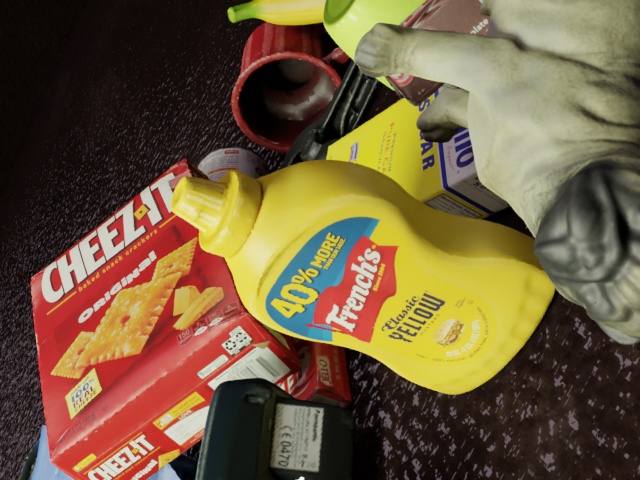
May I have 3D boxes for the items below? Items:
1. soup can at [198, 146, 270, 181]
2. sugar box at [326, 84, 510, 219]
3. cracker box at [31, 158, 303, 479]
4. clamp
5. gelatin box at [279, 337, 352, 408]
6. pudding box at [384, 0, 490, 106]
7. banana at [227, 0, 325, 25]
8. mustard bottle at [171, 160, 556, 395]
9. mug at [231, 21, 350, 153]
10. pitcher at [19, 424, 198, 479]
[{"bbox_3d":[-0.076,-0.024,0.919,0.069,0.068,0.102,-50,28,36],"label":"soup can"},{"bbox_3d":[0.064,-0.046,0.649,0.177,0.048,0.093,-32,41,50],"label":"sugar box"},{"bbox_3d":[-0.121,0.055,0.764,0.164,0.072,0.214,-37,37,6],"label":"cracker box"},{"bbox_3d":[0.009,-0.064,0.810,0.172,0.039,0.120,-55,20,36],"label":"clamp"},{"bbox_3d":[-0.016,0.102,0.723,0.089,0.030,0.073,-52,28,33],"label":"gelatin box"},{"bbox_3d":[0.084,-0.132,0.612,0.114,0.039,0.090,-39,12,15],"label":"pudding box"},{"bbox_3d":[0.027,-0.187,0.816,0.198,0.037,0.069,-3,29,32],"label":"banana"},{"bbox_3d":[0.016,0.011,0.528,0.096,0.191,0.058,-53,27,31],"label":"mustard bottle"},{"bbox_3d":[-0.016,-0.139,0.876,0.117,0.093,0.081,-37,30,25],"label":"mug"},{"bbox_3d":[-0.186,0.268,0.820,0.149,0.145,0.243,133,152,-77],"label":"pitcher"}]
